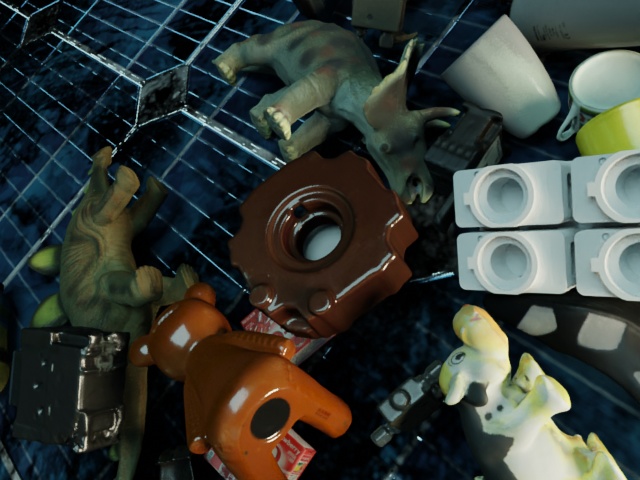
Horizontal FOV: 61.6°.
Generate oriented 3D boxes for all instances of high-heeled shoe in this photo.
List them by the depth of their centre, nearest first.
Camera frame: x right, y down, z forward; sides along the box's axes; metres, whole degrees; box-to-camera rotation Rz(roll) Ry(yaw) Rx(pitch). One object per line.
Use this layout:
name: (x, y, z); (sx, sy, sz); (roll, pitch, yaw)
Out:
high-heeled shoe: (0.239, 0.118, 0.408); (0.249, 0.086, 0.145); (7, 99, 47)

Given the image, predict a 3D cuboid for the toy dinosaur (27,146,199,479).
toy dinosaur: (-0.248, 0.076, 0.641); (0.199, 0.105, 0.471); (-30, 60, 19)

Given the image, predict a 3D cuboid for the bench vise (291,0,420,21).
bench vise: (0.050, -0.409, 0.708); (0.224, 0.128, 0.240); (16, 91, 24)

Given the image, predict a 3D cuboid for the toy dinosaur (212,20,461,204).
toy dinosaur: (-0.003, -0.200, 0.650); (0.192, 0.131, 0.405); (-32, 50, -6)

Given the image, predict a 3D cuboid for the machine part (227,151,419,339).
machine part: (-0.001, -0.002, 0.503); (0.179, 0.056, 0.179); (-10, 60, 19)

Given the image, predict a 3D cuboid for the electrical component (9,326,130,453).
electrical component: (-0.263, 0.147, 0.552); (0.134, 0.058, 0.115); (-3, 81, 29)

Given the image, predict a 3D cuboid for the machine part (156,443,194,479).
machine part: (-0.130, 0.265, 0.506); (0.084, 0.039, 0.138); (-8, 82, 28)

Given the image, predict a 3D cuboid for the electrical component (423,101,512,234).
electrical component: (0.137, -0.066, 0.533); (0.048, 0.074, 0.119); (33, 86, 35)

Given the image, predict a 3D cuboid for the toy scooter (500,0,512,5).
toy scooter: (0.213, -0.335, 0.629); (0.184, 0.075, 0.135); (26, 77, 30)

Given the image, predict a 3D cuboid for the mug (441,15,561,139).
mug: (0.188, -0.157, 0.543); (0.081, 0.109, 0.107); (-41, 92, 23)

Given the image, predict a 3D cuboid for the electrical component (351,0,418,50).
electrical component: (0.081, -0.282, 0.657); (0.078, 0.102, 0.045); (10, 32, 18)

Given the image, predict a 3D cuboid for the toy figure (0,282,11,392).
toy figure: (-0.467, 0.131, 0.731); (0.089, 0.082, 0.180); (-22, 55, 18)

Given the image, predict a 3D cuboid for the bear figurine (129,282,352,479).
bear figurine: (-0.087, 0.131, 0.502); (0.120, 0.131, 0.196); (-47, 35, -18)

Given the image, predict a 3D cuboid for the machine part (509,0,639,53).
machine part: (0.265, -0.218, 0.503); (0.079, 0.079, 0.243); (-52, 30, -5)

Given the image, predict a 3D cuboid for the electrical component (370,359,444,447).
electrical component: (0.077, 0.142, 0.462); (0.094, 0.063, 0.021); (-42, 55, 3)

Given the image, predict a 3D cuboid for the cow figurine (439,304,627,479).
cow figurine: (0.138, 0.134, 0.402); (0.098, 0.068, 0.167); (-40, 83, 11)
